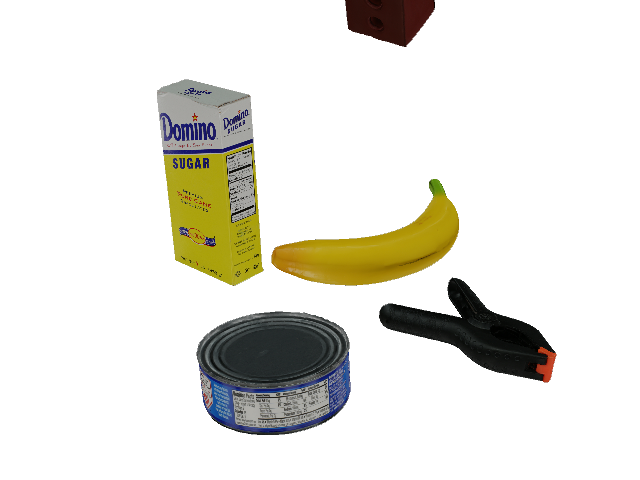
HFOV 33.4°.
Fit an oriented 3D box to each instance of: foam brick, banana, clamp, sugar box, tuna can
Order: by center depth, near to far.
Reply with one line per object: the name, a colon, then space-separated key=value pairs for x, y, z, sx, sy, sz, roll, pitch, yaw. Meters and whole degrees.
tuna can: x=-0.026 y=0.074 z=0.602 sx=0.086 sy=0.034 sz=0.086 roll=-3 pitch=23 yaw=1
foam brick: x=0.051 y=-0.194 z=0.798 sx=0.053 sy=0.051 sz=0.078 roll=21 pitch=-31 yaw=22
banana: x=0.052 y=0.003 z=0.856 sx=0.197 sy=0.037 sz=0.070 roll=-22 pitch=44 yaw=-40
sugar box: x=-0.103 y=-0.054 z=0.993 sx=0.093 sy=0.176 sz=0.048 roll=19 pitch=35 yaw=41
clamp: x=0.155 y=0.083 z=1.027 sx=0.172 sy=0.039 sz=0.120 roll=24 pitch=36 yaw=30
